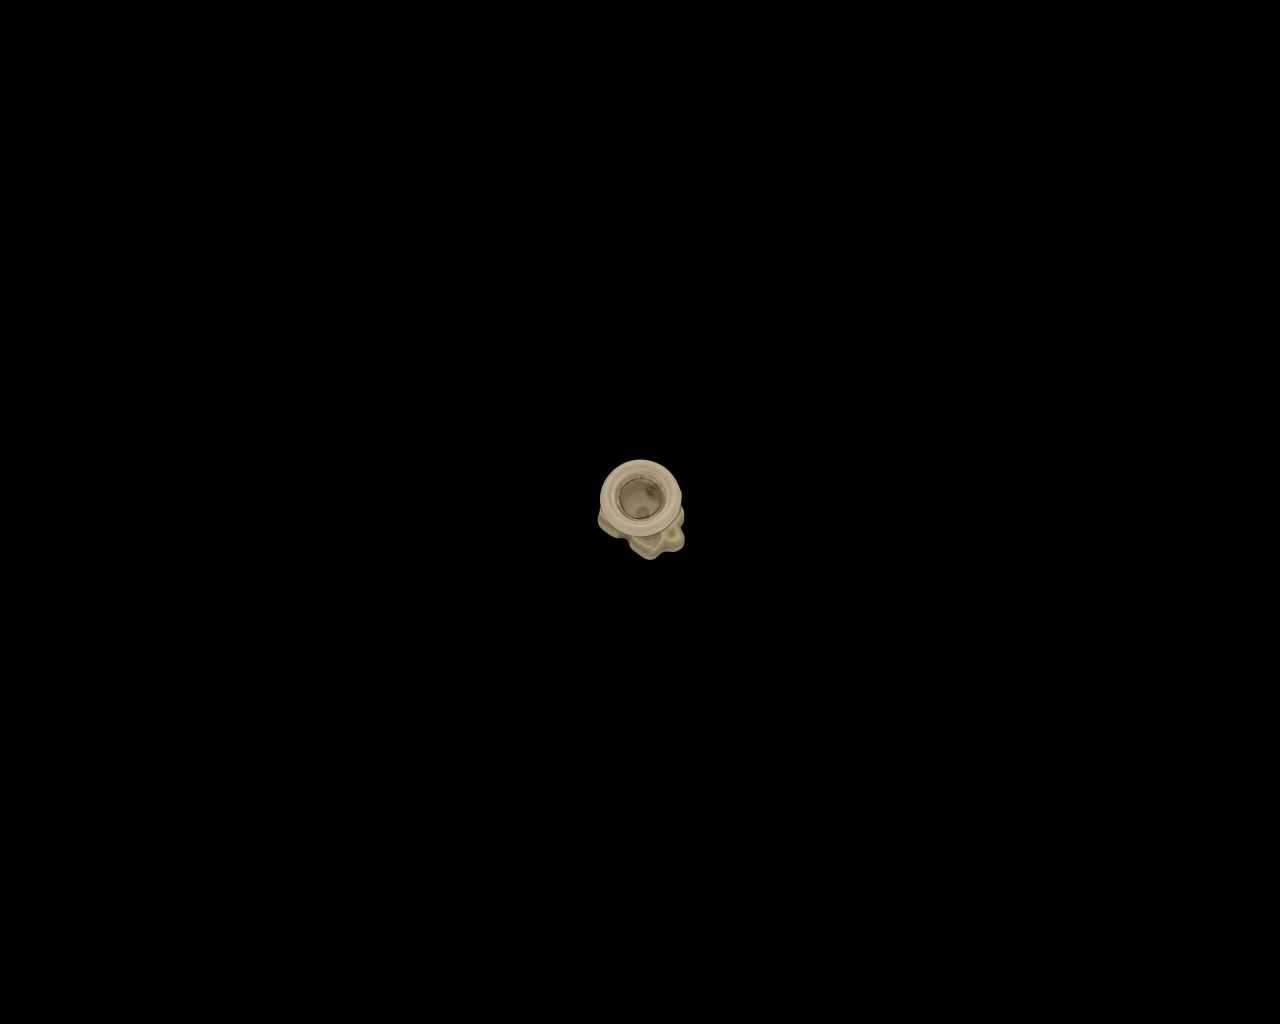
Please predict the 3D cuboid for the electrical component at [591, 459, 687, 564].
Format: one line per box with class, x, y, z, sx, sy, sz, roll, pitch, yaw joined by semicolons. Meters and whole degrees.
electrical component;0.001;-0.003;0.650;0.066;0.048;0.055;33;-16;11
